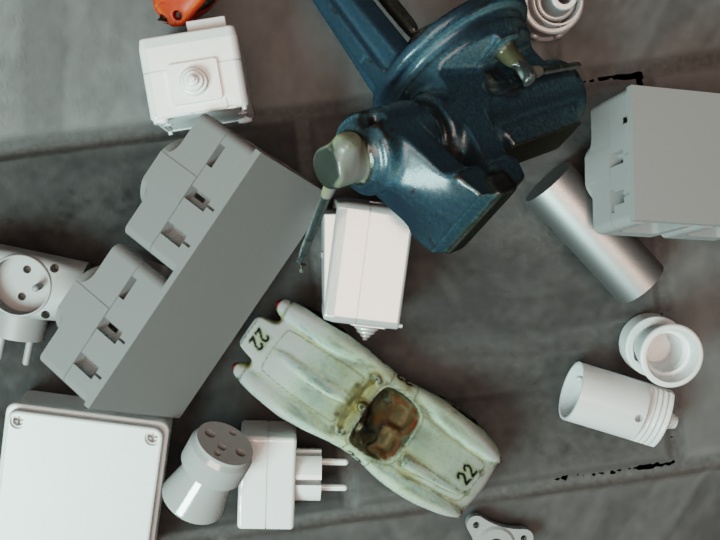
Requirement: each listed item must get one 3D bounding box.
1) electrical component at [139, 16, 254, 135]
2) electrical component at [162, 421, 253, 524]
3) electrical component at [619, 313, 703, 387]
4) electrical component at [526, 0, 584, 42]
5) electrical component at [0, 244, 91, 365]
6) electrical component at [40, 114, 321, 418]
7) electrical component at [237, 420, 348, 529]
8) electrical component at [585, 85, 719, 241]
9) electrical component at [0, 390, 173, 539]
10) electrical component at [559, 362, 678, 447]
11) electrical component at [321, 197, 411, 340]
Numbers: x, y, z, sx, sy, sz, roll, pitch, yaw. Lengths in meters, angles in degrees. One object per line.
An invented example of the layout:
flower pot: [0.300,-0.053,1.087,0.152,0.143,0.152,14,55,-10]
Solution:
electrical component: [-0.106,-0.126,0.698,0.062,0.096,0.061,-10,92,-3]
electrical component: [-0.101,0.135,0.718,0.045,0.045,0.055,28,115,-7]
electrical component: [0.212,0.056,0.762,0.045,0.055,0.045,0,97,-4]
electrical component: [0.130,-0.180,0.724,0.048,0.062,0.048,0,97,-4]
electrical component: [-0.231,0.025,0.734,0.077,0.044,0.079,12,96,-5]
electrical component: [-0.114,0.000,0.700,0.060,0.105,0.186,36,94,24]
electrical component: [-0.047,0.144,0.760,0.077,0.047,0.065,2,97,-4]
electrical component: [0.235,-0.068,0.728,0.150,0.062,0.089,2,83,-16]
electrical component: [-0.191,0.146,0.746,0.109,0.056,0.108,8,96,-5]
electrical component: [0.189,0.098,0.772,0.081,0.043,0.043,17,96,-6]
electrical component: [0.000,0.000,0.738,0.061,0.061,0.096,7,97,-5]
